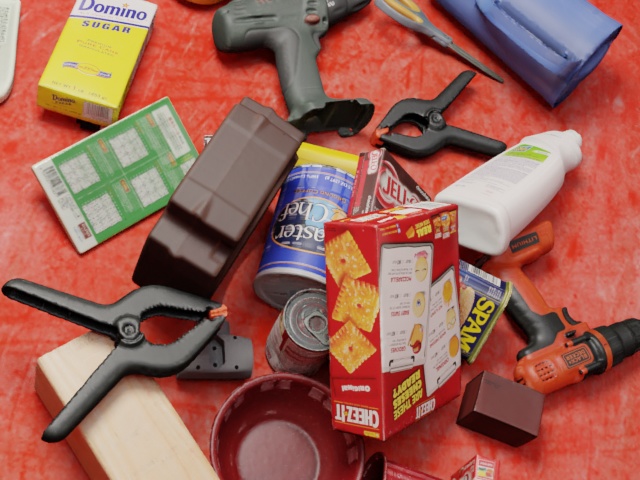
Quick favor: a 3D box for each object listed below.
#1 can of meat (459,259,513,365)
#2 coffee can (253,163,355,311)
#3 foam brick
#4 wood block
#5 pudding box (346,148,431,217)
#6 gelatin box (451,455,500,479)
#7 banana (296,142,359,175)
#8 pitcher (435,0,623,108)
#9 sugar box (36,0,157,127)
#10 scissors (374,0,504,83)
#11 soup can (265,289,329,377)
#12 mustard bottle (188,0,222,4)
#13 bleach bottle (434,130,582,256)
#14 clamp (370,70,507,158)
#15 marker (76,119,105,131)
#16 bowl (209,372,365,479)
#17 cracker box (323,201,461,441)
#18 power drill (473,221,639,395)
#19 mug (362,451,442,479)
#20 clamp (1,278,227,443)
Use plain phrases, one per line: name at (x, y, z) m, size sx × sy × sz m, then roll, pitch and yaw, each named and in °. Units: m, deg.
can of meat at (0.154, 0.075, 1.190) m, size 0.084 × 0.102 × 0.057 m, roll 27°, pitch 23°, yaw 1°
coffee can at (-0.008, 0.001, 1.178) m, size 0.102 × 0.103 × 0.140 m, roll 18°, pitch 61°, yaw -6°
foam brick at (0.200, 0.186, 1.174) m, size 0.078 × 0.051 × 0.053 m, roll 23°, pitch 60°, yaw -4°
wood block at (-0.188, 0.194, 1.043) m, size 0.090 × 0.091 × 0.206 m, roll -29°, pitch 75°, yaw -27°
pudding box at (0.077, -0.034, 1.181) m, size 0.113 × 0.039 × 0.090 m, roll 43°, pitch 52°, yaw -46°
gelatin box at (0.155, 0.270, 1.100) m, size 0.030 × 0.089 × 0.073 m, roll 14°, pitch 62°, yaw -6°
banana at (-0.007, -0.091, 1.247) m, size 0.197 × 0.070 × 0.037 m, roll 11°, pitch 101°, yaw -19°
pitcher at (0.254, -0.293, 1.374) m, size 0.243 × 0.149 × 0.145 m, roll 41°, pitch 74°, yaw 10°
sugar box at (-0.256, -0.217, 1.237) m, size 0.093 × 0.048 × 0.176 m, roll 16°, pitch 56°, yaw -7°
scissors at (0.153, -0.275, 1.400) m, size 0.201 × 0.016 × 0.096 m, roll 25°, pitch 31°, yaw -23°
soup can at (-0.016, 0.102, 1.127) m, size 0.068 × 0.102 × 0.068 m, roll 6°, pitch 63°, yaw -12°
mustard bottle at (-0.161, -0.346, 1.329) m, size 0.191 × 0.058 × 0.096 m, roll 22°, pitch 61°, yaw -3°
bleach bottle at (0.246, -0.071, 1.279) m, size 0.103 × 0.068 × 0.250 m, roll 20°, pitch 39°, yaw 38°
clamp at (0.142, -0.154, 1.330) m, size 0.171 × 0.039 × 0.120 m, roll -5°, pitch 64°, yaw -17°
marker at (-0.220, -0.125, 1.229) m, size 0.121 × 0.020 × 0.020 m, roll 13°, pitch 62°, yaw -9°
bowl at (-0.037, 0.220, 1.091) m, size 0.162 × 0.055 × 0.162 m, roll 6°, pitch 64°, yaw -12°
cracker box at (0.076, 0.075, 1.092) m, size 0.163 × 0.072 × 0.214 m, roll -15°, pitch 107°, yaw -53°
power drill at (0.277, 0.075, 1.246) m, size 0.184 × 0.057 × 0.188 m, roll -19°, pitch 71°, yaw -23°
mug at (0.078, 0.283, 1.082) m, size 0.081 × 0.093 × 0.117 m, roll 21°, pitch 92°, yaw -10°
clamp at (-0.193, 0.086, 1.021) m, size 0.209 × 0.036 × 0.164 m, roll -19°, pitch 69°, yaw -26°
